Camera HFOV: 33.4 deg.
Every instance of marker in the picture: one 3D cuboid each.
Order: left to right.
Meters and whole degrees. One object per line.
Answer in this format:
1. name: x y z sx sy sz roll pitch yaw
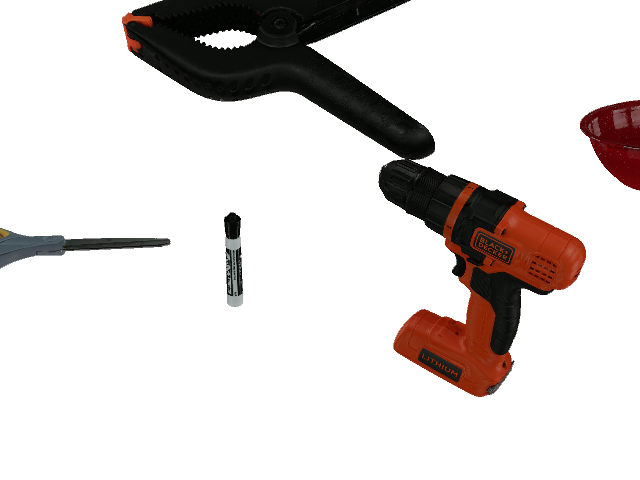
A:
1. marker: -0.099 0.022 1.211 0.020 0.121 0.020 1 33 -1

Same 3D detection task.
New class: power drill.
1. power drill: 0.118 0.034 0.918 0.185 0.188 0.057 29 45 20

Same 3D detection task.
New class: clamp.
1. clamp: -0.020 -0.117 0.669 0.210 0.164 0.036 -1 -36 1

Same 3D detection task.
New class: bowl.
1. bowl: 0.319 -0.083 0.974 0.162 0.055 0.162 -5 23 2

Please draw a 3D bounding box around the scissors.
1. scissors: -0.233 0.011 0.871 0.202 0.016 0.096 4 24 8
